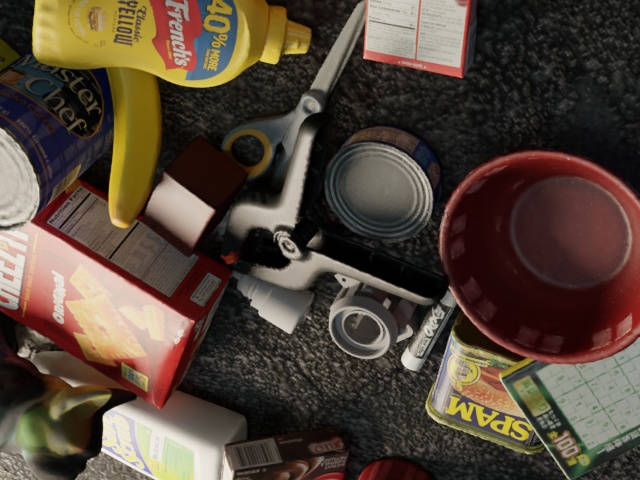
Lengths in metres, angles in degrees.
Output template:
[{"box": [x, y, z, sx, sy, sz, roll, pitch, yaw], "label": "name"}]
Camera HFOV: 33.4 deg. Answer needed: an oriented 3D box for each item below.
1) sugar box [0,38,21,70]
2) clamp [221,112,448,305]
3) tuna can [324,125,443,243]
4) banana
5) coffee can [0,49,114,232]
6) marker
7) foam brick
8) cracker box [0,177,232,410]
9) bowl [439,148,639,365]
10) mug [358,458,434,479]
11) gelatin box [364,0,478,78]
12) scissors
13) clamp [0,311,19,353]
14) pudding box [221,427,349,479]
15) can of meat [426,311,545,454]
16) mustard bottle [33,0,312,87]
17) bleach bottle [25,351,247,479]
[{"box": [-0.324, -0.092, 0.903, 0.048, 0.093, 0.176, 40, 130, -5], "label": "sugar box"}, {"box": [-0.005, 0.001, 0.820, 0.164, 0.036, 0.210, 51, 145, -10], "label": "clamp"}, {"box": [0.048, -0.043, 0.803, 0.086, 0.033, 0.086, 12, 126, 17], "label": "tuna can"}, {"box": [-0.154, -0.111, 0.818, 0.037, 0.069, 0.198, 6, 113, 56], "label": "banana"}, {"box": [-0.223, -0.086, 0.830, 0.103, 0.140, 0.103, 12, 127, 17], "label": "coffee can"}, {"box": [0.095, 0.060, 0.861, 0.020, 0.020, 0.121, 27, 129, 5], "label": "marker"}, {"box": [-0.101, -0.034, 0.855, 0.053, 0.051, 0.078, 38, 142, 0], "label": "foam brick"}, {"box": [-0.199, 0.038, 0.931, 0.213, 0.072, 0.164, 31, 141, 2], "label": "cracker box"}, {"box": [0.169, 0.005, 0.755, 0.162, 0.055, 0.162, 12, 117, 25], "label": "bowl"}, {"box": [0.063, 0.263, 0.974, 0.093, 0.081, 0.117, 11, 126, 17], "label": "mug"}, {"box": [0.069, -0.160, 0.715, 0.073, 0.030, 0.089, 14, 125, 17], "label": "gelatin box"}, {"box": [-0.024, -0.104, 0.805, 0.096, 0.016, 0.202, 20, 128, 11], "label": "scissors"}, {"box": [-0.355, 0.052, 1.052, 0.171, 0.039, 0.120, 45, 134, -14], "label": "clamp"}, {"box": [-0.035, 0.221, 0.984, 0.113, 0.039, 0.090, -4, 128, -17], "label": "pudding box"}, {"box": [0.144, 0.111, 0.850, 0.102, 0.057, 0.084, 19, 125, 11], "label": "can of meat"}, {"box": [-0.101, -0.157, 0.751, 0.191, 0.058, 0.096, 8, 123, -11], "label": "mustard bottle"}, {"box": [-0.197, 0.175, 1.048, 0.251, 0.068, 0.103, 19, 128, 15], "label": "bleach bottle"}]
